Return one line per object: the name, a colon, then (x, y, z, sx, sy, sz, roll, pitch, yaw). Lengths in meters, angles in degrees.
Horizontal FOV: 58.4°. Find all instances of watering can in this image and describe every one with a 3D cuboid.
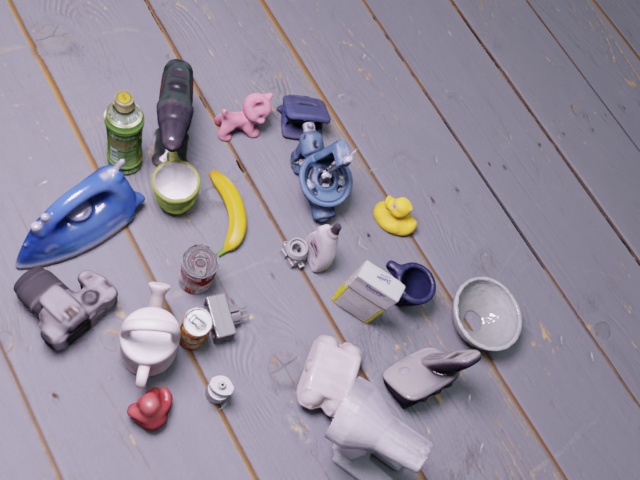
watering can: (-0.290, 0.158, 0.976, 0.101, 0.194, 0.173, -11, 71, -23)

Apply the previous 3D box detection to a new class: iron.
iron: (-0.448, -0.051, 1.044, 0.118, 0.141, 0.259, 44, 61, 4)

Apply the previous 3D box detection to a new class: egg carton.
egg carton: (0.018, 0.262, 1.107, 0.107, 0.069, 0.150, 23, 62, -8)

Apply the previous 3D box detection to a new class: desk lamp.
desk lamp: (0.095, 0.349, 1.012, 0.203, 0.213, 0.118, 37, 61, 0)

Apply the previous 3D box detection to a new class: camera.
camera: (-0.450, 0.098, 1.001, 0.137, 0.100, 0.143, 42, 61, 2)

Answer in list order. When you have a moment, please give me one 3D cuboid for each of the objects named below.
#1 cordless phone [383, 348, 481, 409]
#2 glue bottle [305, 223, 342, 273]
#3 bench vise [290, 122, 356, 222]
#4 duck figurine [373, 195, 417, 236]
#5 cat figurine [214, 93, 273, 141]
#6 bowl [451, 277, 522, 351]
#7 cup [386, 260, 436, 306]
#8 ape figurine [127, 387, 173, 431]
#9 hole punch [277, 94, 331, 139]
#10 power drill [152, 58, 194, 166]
cordless phone: (0.219, 0.255, 1.113, 0.148, 0.185, 0.094, -25, 77, -26)
glue bottle: (0.011, 0.004, 1.159, 0.037, 0.173, 0.078, -18, 74, -25)
bench vise: (-0.002, -0.166, 1.203, 0.122, 0.219, 0.207, -28, 78, -27)
duck figurine: (0.181, -0.061, 1.296, 0.104, 0.086, 0.077, 34, 61, -2)
cat figurine: (-0.161, -0.280, 1.257, 0.128, 0.117, 0.067, -14, 72, -24)
bowl: (0.353, 0.170, 1.259, 0.168, 0.074, 0.167, 7, 65, -16)
cup: (0.176, 0.097, 1.219, 0.118, 0.095, 0.092, 39, 61, 1)
ape figurine: (-0.289, 0.285, 0.978, 0.078, 0.092, 0.076, -4, 69, -20)
hole punch: (-0.037, -0.294, 1.321, 0.109, 0.091, 0.101, 3, 66, -18)
power drill: (-0.290, -0.231, 1.139, 0.076, 0.208, 0.229, 5, 66, -17)
